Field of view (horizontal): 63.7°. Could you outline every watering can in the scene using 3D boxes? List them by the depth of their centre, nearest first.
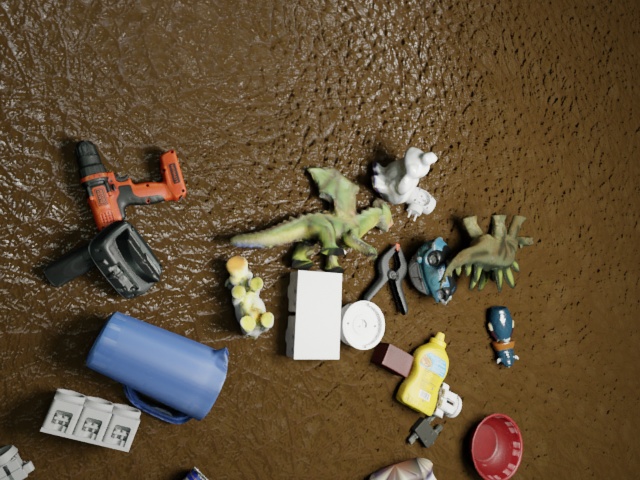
[{"bbox_3d":[0.238,0.602,1.158,0.349,0.103,0.225,-9,85,-24],"label":"watering can"}]

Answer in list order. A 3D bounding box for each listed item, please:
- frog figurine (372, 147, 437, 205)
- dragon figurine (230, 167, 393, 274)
[{"bbox_3d":[0.212,-0.159,1.240,0.121,0.158,0.140,66,25,-13],"label":"frog figurine"},{"bbox_3d":[0.004,-0.060,1.187,0.409,0.120,0.248,13,60,-24],"label":"dragon figurine"}]
